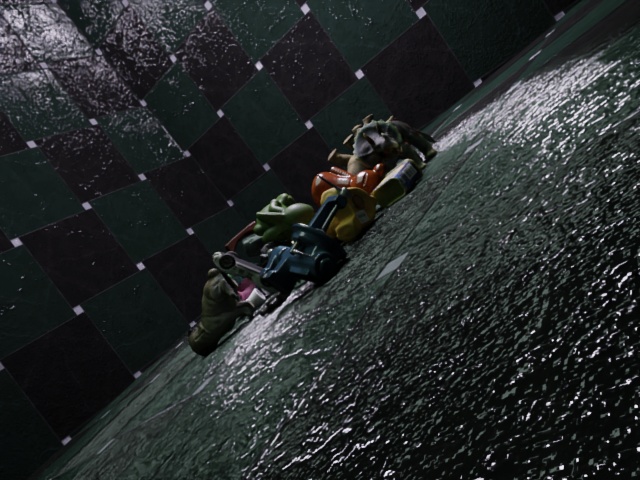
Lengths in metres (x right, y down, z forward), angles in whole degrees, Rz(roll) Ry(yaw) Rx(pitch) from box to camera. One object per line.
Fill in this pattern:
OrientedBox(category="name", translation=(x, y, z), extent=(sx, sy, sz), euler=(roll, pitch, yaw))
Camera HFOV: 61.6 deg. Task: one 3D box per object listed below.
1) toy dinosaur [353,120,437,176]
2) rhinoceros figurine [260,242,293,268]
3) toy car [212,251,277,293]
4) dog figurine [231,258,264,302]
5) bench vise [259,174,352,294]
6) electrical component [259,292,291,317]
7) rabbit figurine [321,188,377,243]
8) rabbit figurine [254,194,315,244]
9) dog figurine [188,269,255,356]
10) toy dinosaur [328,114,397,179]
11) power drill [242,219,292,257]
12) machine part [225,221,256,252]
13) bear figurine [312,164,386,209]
OrientedBox(category="toy dinosaur", translation=(0.210, -0.266, 1.472), extent=(0.131, 0.192, 0.405), euler=(-36, 7, 31))
OrientedBox(category="rhinoceros figurine", translation=(-0.101, 0.041, 1.382), extent=(0.190, 0.112, 0.073), euler=(-155, 79, -70))
OrientedBox(category="toy car", translation=(-0.184, 0.081, 1.389), extent=(0.073, 0.202, 0.056), euler=(-92, 25, -85))
OrientedBox(category="dog figurine", translation=(-0.182, 0.116, 1.574), extent=(0.219, 0.108, 0.191), euler=(-28, -24, -32))
OrientedBox(category="bench vise", translation=(-0.015, -0.002, 1.081), extent=(0.240, 0.129, 0.224), euler=(-60, 17, -15))
OrientedBox(category="electrical component", translation=(-0.098, 0.135, 1.203), extent=(0.063, 0.021, 0.094), euler=(-39, 5, 31))
OrientedBox(category="rabbit figurine", translation=(0.041, -0.053, 1.248), extent=(0.173, 0.122, 0.162), euler=(-38, 0, 39))
OrientedBox(category="rabbit figurine", translation=(-0.091, -0.059, 1.377), extent=(0.159, 0.121, 0.170), euler=(-19, 5, -36))
OrientedBox(category="dog figurine", translation=(-0.286, 0.187, 1.380), extent=(0.190, 0.172, 0.121), euler=(-36, 0, 0))
OrientedBox(category="toy dinosaur", translation=(0.132, -0.215, 1.569), extent=(0.471, 0.198, 0.105), euler=(-53, 9, -33))
OrientedBox(category="power drill", translation=(-0.120, -0.033, 1.601), extent=(0.232, 0.085, 0.207), euler=(-26, 24, 0))
OrientedBox(category="machine part", translation=(-0.216, 0.054, 1.866), extent=(0.201, 0.201, 0.087), euler=(-42, 2, -16))
OrientedBox(category="bear figurine", translation=(0.083, -0.128, 1.378), extent=(0.196, 0.120, 0.131), euler=(-1, -19, 23))
